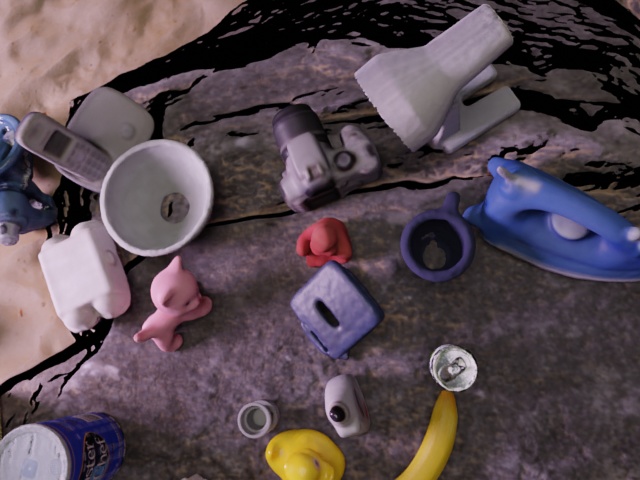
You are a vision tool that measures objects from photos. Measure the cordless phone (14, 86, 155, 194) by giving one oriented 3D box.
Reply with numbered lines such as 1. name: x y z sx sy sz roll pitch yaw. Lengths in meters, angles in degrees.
1. cordless phone: -0.327 -0.155 0.801 0.094 0.185 0.148 25 85 13

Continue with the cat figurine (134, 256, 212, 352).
1. cat figurine: -0.204 0.088 0.773 0.067 0.118 0.128 37 87 13

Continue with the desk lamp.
1. desk lamp: 0.154 -0.192 0.719 0.203 0.214 0.118 -33 77 2

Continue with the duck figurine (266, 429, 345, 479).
1. duck figurine: -0.023 0.285 0.727 0.104 0.086 0.077 15 83 11

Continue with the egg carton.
1. egg carton: -0.335 0.051 0.825 0.107 0.069 0.150 -26 77 3

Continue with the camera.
1. camera: -0.002 -0.127 0.789 0.143 0.101 0.137 -24 77 4

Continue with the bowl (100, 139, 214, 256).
1. bowl: -0.222 -0.055 0.824 0.167 0.075 0.167 -1 80 9

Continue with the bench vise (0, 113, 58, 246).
1. bench vise: -0.458 -0.105 0.794 0.121 0.220 0.207 -37 77 1

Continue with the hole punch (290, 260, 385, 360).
1. hole punch: 0.021 0.095 0.751 0.101 0.091 0.108 -41 77 0

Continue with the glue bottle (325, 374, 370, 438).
1. glue bottle: 0.029 0.204 0.688 0.037 0.173 0.078 -24 77 4

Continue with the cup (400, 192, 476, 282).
1. cup: 0.155 0.000 0.746 0.091 0.095 0.118 17 83 11

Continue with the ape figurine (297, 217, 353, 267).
1. ape figurine: 0.007 0.003 0.769 0.077 0.092 0.076 28 85 13

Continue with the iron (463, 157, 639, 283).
1. iron: 0.315 -0.022 0.701 0.258 0.141 0.119 25 85 12
